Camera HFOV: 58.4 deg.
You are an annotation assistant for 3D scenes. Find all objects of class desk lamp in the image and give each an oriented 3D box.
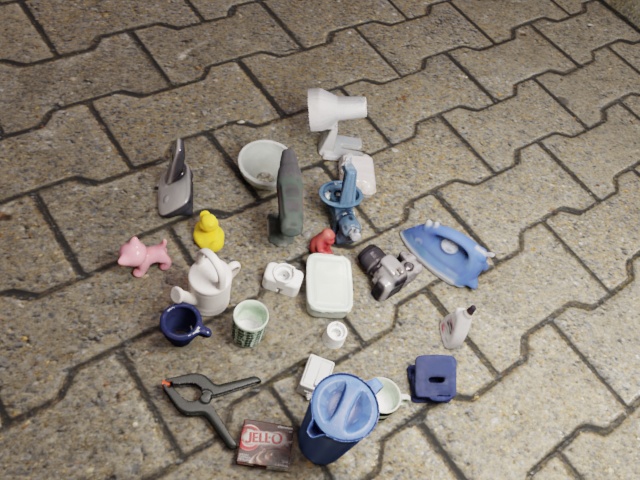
[{"bbox_3d":[0.047,-0.341,1.673,0.203,0.213,0.118,6,55,-10],"label":"desk lamp"}]

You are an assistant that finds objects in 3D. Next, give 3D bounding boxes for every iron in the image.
[{"bbox_3d":[0.343,0.015,1.550,0.258,0.141,0.119,33,55,9],"label":"iron"}]

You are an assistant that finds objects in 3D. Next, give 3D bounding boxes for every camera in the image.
[{"bbox_3d":[0.177,0.065,1.500,0.143,0.101,0.136,-29,67,-28],"label":"camera"}]

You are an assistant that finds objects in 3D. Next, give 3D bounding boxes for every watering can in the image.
[{"bbox_3d":[-0.257,0.095,1.316,0.101,0.194,0.173,29,55,7],"label":"watering can"}]

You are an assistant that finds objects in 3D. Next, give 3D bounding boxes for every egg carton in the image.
[{"bbox_3d":[0.107,-0.189,1.674,0.107,0.069,0.150,3,56,-12],"label":"egg carton"}]

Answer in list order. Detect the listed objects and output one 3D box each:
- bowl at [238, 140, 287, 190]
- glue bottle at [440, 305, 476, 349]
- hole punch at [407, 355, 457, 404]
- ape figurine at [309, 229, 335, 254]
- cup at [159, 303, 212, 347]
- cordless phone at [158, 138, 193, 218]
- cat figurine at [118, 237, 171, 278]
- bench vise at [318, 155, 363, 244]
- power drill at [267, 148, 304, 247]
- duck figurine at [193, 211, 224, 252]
[{"bbox_3d":[-0.151,-0.198,1.613,0.167,0.075,0.167,7,55,-9],"label":"bowl"},{"bbox_3d":[0.343,0.202,1.404,0.037,0.173,0.078,-2,57,-14],"label":"glue bottle"},{"bbox_3d":[0.270,0.329,1.351,0.109,0.091,0.101,3,56,-12],"label":"hole punch"},{"bbox_3d":[0.014,0.005,1.506,0.076,0.092,0.078,27,55,6],"label":"ape figurine"},{"bbox_3d":[-0.300,0.205,1.292,0.117,0.095,0.092,20,54,0],"label":"cup"},{"bbox_3d":[-0.369,-0.157,1.465,0.094,0.185,0.147,-3,57,-15],"label":"cordless phone"},{"bbox_3d":[-0.422,0.031,1.366,0.128,0.118,0.067,-20,63,-24],"label":"cat figurine"},{"bbox_3d":[0.080,-0.106,1.518,0.122,0.219,0.207,-25,66,-27],"label":"bench vise"},{"bbox_3d":[-0.088,-0.089,1.473,0.076,0.208,0.229,0,57,-13],"label":"power drill"},{"bbox_3d":[-0.282,-0.026,1.458,0.078,0.086,0.104,-15,61,-22],"label":"duck figurine"}]
